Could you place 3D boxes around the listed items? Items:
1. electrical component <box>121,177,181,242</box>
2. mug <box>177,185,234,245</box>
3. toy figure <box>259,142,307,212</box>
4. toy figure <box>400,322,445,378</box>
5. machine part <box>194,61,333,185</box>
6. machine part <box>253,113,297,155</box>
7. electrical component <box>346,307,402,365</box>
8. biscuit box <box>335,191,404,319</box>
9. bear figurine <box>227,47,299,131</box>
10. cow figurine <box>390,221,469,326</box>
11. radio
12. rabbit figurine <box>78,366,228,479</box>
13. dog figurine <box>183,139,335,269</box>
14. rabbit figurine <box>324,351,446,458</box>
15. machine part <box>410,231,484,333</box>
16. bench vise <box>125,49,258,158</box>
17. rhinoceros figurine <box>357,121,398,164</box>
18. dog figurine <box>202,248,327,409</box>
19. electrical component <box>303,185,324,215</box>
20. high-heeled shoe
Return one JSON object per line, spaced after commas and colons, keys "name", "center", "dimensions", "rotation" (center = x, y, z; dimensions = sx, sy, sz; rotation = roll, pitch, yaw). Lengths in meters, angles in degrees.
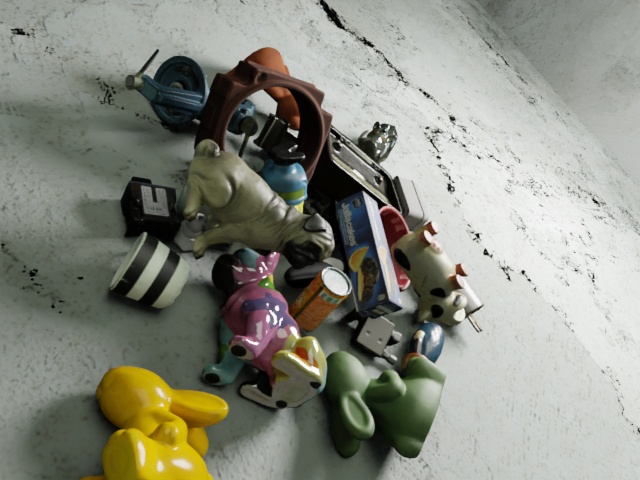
{"name": "electrical component", "center": [-0.256, -0.058, 0.807], "dimensions": [0.075, 0.047, 0.119], "rotation": [11, 49, -33]}
{"name": "mug", "center": [-0.166, -0.057, 0.858], "dimensions": [0.107, 0.080, 0.110], "rotation": [26, 34, -8]}
{"name": "toy figure", "center": [-0.066, -0.065, 0.870], "dimensions": [0.089, 0.180, 0.082], "rotation": [4, 34, 0]}
{"name": "toy figure", "center": [0.170, 0.204, 0.903], "dimensions": [0.064, 0.057, 0.154], "rotation": [37, 43, 3]}
{"name": "machine part", "center": [-0.092, -0.179, 0.898], "dimensions": [0.201, 0.200, 0.087], "rotation": [9, 20, -36]}
{"name": "machine part", "center": [-0.062, -0.189, 1.067], "dimensions": [0.138, 0.084, 0.039], "rotation": [30, -4, -37]}
{"name": "electrical component", "center": [0.090, 0.153, 0.898], "dimensions": [0.102, 0.045, 0.078], "rotation": [28, 69, -12]}
{"name": "biscuit box", "center": [0.078, 0.022, 0.882], "dimensions": [0.062, 0.059, 0.203], "rotation": [30, 42, -54]}
{"name": "bear figurine", "center": [-0.090, -0.300, 1.140], "dimensions": [0.195, 0.132, 0.120], "rotation": [59, 40, -6]}
{"name": "cow figurine", "center": [0.199, 0.075, 0.968], "dimensions": [0.194, 0.127, 0.085], "rotation": [54, 39, -11]}
{"name": "radio", "center": [0.064, -0.124, 1.066], "dimensions": [0.229, 0.073, 0.131], "rotation": [34, 35, -37]}
{"name": "rabbit figurine", "center": [-0.180, 0.204, 0.577], "dimensions": [0.162, 0.121, 0.173], "rotation": [5, 33, -39]}
{"name": "dog figurine", "center": [-0.074, -0.049, 0.730], "dimensions": [0.191, 0.172, 0.121], "rotation": [3, 44, 5]}
{"name": "rabbit figurine", "center": [0.072, 0.235, 0.775], "dimensions": [0.170, 0.121, 0.159], "rotation": [25, 45, 9]}
{"name": "machine part", "center": [0.244, 0.079, 1.064], "dimensions": [0.079, 0.079, 0.243], "rotation": [-13, 64, -45]}
{"name": "bench vise", "center": [-0.225, -0.240, 0.929], "dimensions": [0.224, 0.129, 0.240], "rotation": [44, 20, 16]}
{"name": "rhinoceros figurine", "center": [0.131, -0.216, 1.223], "dimensions": [0.073, 0.112, 0.190], "rotation": [45, 31, 1]}
{"name": "dog figurine", "center": [-0.072, 0.105, 0.760], "dimensions": [0.191, 0.108, 0.219], "rotation": [26, 38, -16]}
{"name": "electrical component", "center": [-0.028, -0.083, 1.037], "dimensions": [0.063, 0.021, 0.094], "rotation": [-20, 67, -48]}
{"name": "high-heeled shoe", "center": [-0.002, -0.003, 0.919], "dimensions": [0.248, 0.086, 0.145], "rotation": [-5, 74, -61]}
